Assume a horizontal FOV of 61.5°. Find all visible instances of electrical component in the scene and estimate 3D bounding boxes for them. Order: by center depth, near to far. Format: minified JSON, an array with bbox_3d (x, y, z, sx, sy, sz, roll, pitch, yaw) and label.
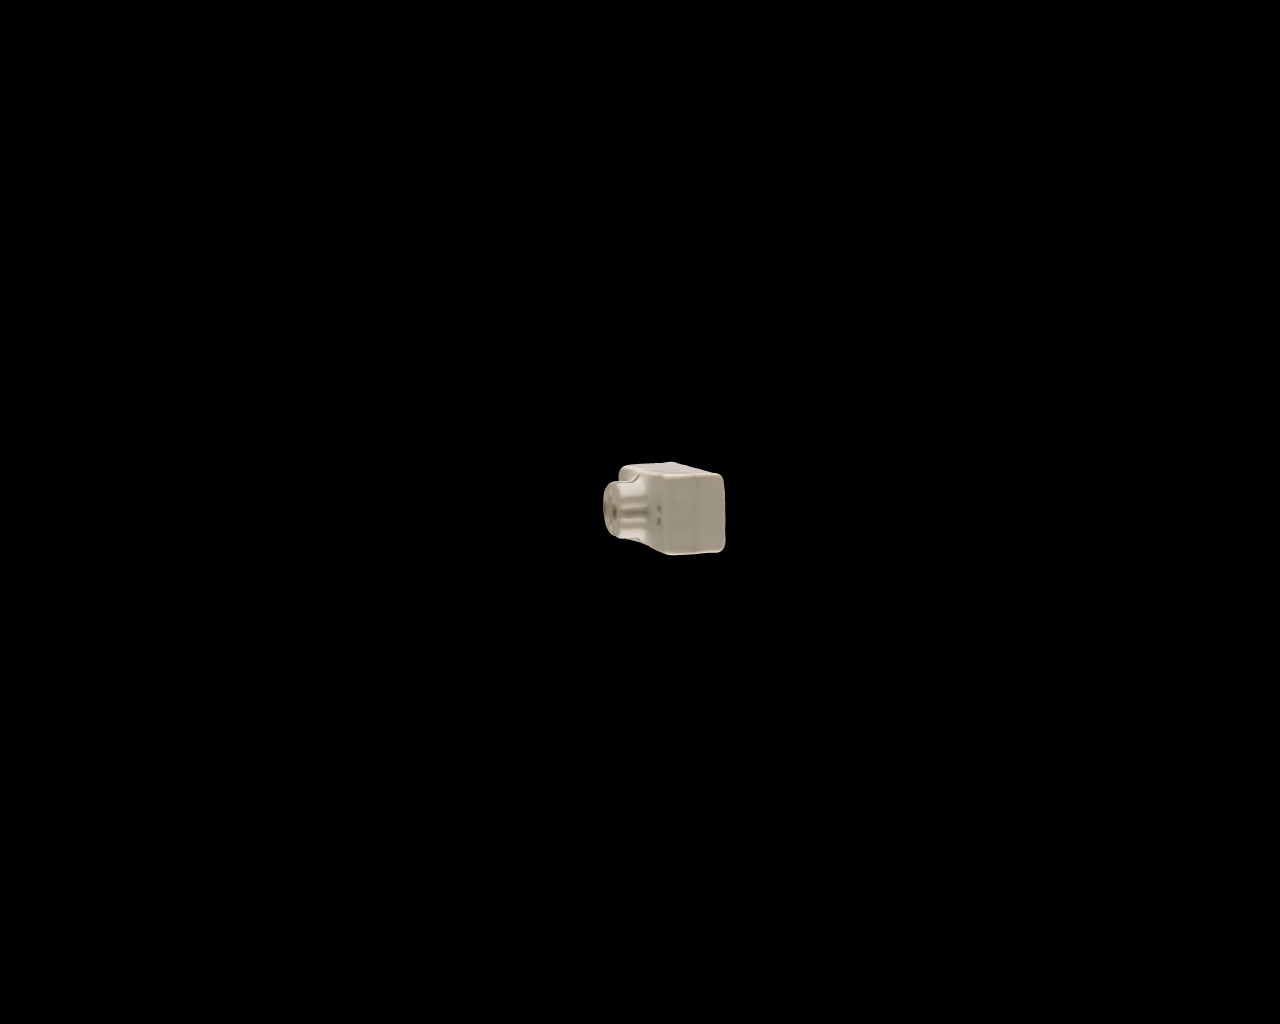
[{"bbox_3d":[0.001,-0.003,0.650,0.076,0.047,0.083,-3,8,-19],"label":"electrical component"}]
